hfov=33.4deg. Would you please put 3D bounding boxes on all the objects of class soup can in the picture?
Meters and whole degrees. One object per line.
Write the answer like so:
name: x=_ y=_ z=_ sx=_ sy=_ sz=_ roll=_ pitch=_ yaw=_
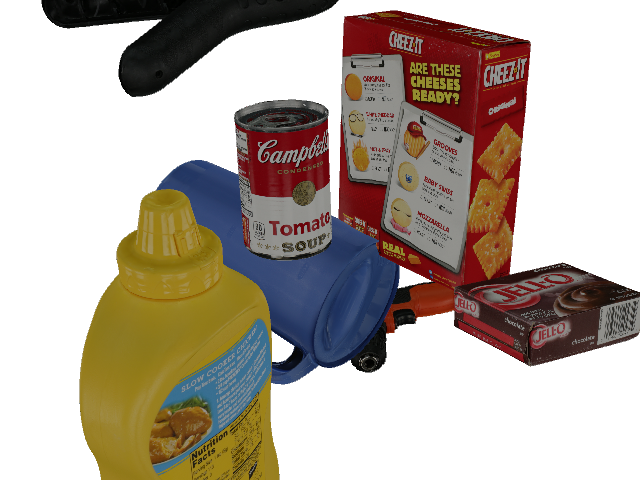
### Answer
soup can: x=-0.026 y=-0.045 z=0.781 sx=0.068 sy=0.102 sz=0.068 roll=-2 pitch=24 yaw=1

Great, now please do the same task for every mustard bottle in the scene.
mustard bottle: x=-0.058 y=0.067 z=0.449 sx=0.058 sy=0.192 sz=0.096 roll=19 pitch=36 yaw=29

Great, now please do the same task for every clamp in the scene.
clamp: x=-0.048 y=-0.121 z=0.541 sx=0.171 sy=0.039 sz=0.120 roll=-20 pitch=44 yaw=-13

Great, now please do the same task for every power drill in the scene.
power drill: x=0.113 y=0.085 z=1.207 sx=0.187 sy=0.057 sz=0.184 roll=-4 pitch=27 yaw=-2

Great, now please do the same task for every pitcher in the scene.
pitcher: x=-0.059 y=0.021 z=1.038 sx=0.243 sy=0.145 sz=0.148 roll=28 pitch=29 yaw=29

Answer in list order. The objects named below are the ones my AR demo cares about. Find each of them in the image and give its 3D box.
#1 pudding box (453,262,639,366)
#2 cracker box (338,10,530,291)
pudding box: x=0.170 y=0.053 z=0.801 sx=0.113 sy=0.039 sz=0.090 roll=-8 pitch=20 yaw=-29
cracker box: x=0.095 y=-0.081 z=0.936 sx=0.071 sy=0.214 sz=0.164 roll=-17 pitch=29 yaw=-37
